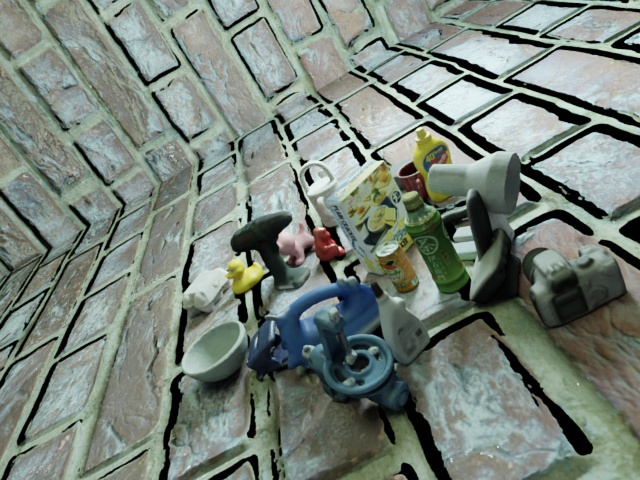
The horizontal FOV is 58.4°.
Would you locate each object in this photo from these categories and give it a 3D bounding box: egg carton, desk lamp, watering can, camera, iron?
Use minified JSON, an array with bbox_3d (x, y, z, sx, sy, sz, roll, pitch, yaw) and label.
[{"bbox_3d":[-0.322,0.145,1.639,0.107,0.069,0.150,-13,31,35],"label":"egg carton"},{"bbox_3d":[0.316,-0.069,1.145,0.202,0.214,0.118,-8,34,41],"label":"desk lamp"},{"bbox_3d":[0.009,-0.144,1.647,0.101,0.194,0.172,-32,25,0],"label":"watering can"},{"bbox_3d":[0.405,0.052,0.959,0.143,0.101,0.136,-28,25,8],"label":"camera"},{"bbox_3d":[0.019,0.147,1.169,0.258,0.142,0.118,-32,25,-1],"label":"iron"}]

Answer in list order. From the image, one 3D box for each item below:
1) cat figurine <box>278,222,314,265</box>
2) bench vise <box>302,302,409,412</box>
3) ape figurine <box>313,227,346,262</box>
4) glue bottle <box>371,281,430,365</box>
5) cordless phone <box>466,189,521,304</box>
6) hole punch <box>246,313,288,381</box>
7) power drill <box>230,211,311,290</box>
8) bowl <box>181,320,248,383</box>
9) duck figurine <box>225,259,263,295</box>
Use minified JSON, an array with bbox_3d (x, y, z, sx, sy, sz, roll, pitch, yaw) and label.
[{"bbox_3d":[-0.078,0.004,1.565,0.128,0.118,0.067,-45,28,-26],"label":"cat figurine"},{"bbox_3d":[0.026,0.200,0.972,0.206,0.220,0.122,-12,31,35],"label":"bench vise"},{"bbox_3d":[0.014,0.005,1.491,0.076,0.092,0.078,-24,26,16],"label":"ape figurine"},{"bbox_3d":[0.133,0.139,1.019,0.078,0.173,0.037,-41,27,-19],"label":"glue bottle"},{"bbox_3d":[0.296,0.010,1.056,0.094,0.185,0.148,-17,29,28],"label":"cordless phone"},{"bbox_3d":[-0.117,0.228,1.233,0.101,0.091,0.108,-25,26,13],"label":"hole punch"},{"bbox_3d":[-0.115,0.026,1.461,0.228,0.209,0.076,-10,33,38],"label":"power drill"},{"bbox_3d":[-0.226,0.267,1.305,0.167,0.075,0.167,-25,26,14],"label":"bowl"},{"bbox_3d":[-0.218,0.090,1.603,0.105,0.086,0.077,-37,26,-11],"label":"duck figurine"}]
